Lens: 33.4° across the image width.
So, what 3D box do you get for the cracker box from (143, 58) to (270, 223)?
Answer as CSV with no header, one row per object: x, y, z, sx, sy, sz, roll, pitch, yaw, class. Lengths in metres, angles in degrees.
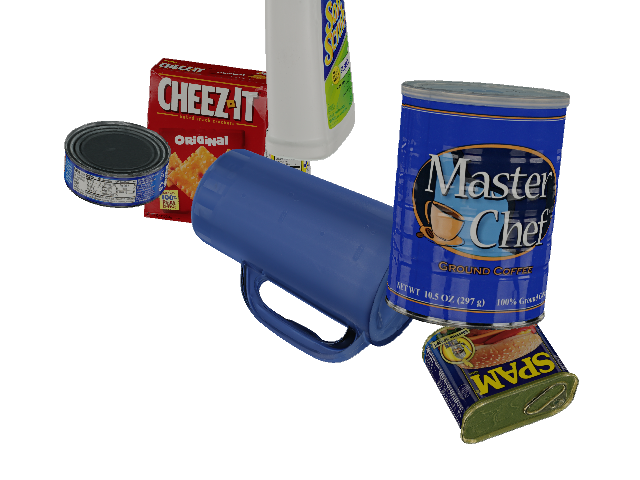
-0.151,-0.128,1.455,0.164,0.214,0.072,8,23,5,cracker box

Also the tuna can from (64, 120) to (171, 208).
-0.167,-0.063,0.876,0.086,0.034,0.086,8,34,-6,tuna can

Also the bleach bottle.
-0.015,-0.203,0.925,0.068,0.251,0.102,8,33,20,bleach bottle

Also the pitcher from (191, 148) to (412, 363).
-0.015,0.006,1.074,0.243,0.145,0.149,26,27,26,pitcher

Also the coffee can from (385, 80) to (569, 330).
0.097,-0.026,0.669,0.103,0.140,0.103,3,12,-1,coffee can

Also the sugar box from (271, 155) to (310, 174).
-0.035,-0.081,1.237,0.048,0.176,0.093,-2,26,3,sugar box

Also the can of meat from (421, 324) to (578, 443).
0.143,0.105,0.870,0.102,0.084,0.057,-17,-40,-13,can of meat
